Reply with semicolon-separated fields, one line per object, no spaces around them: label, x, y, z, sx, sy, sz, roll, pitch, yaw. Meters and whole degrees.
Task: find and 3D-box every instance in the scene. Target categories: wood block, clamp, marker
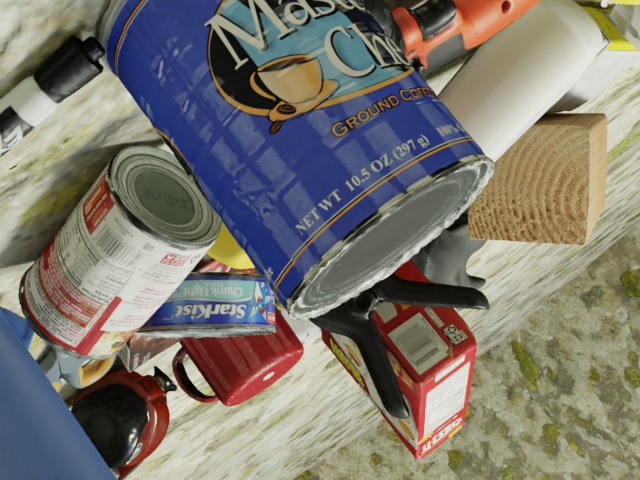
wood block;0.186;-0.057;0.887;0.091;0.090;0.205;3;-170;19
clamp;0.047;0.045;0.861;0.120;0.171;0.039;-44;171;-5
marker;-0.135;-0.041;0.433;0.121;0.020;0.020;-39;166;8

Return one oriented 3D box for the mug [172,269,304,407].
mug;-0.075;0.089;0.877;0.117;0.081;0.093;-42;165;20

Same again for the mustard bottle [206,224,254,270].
mustard bottle;-0.014;-0.027;0.679;0.096;0.058;0.191;-65;164;4

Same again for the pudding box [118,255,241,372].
pudding box;-0.100;0.036;0.727;0.090;0.039;0.114;-31;165;-24

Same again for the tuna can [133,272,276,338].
tuna can;-0.069;0.040;0.633;0.086;0.034;0.086;-1;172;0

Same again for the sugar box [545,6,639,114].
sugar box;0.192;-0.142;0.851;0.093;0.048;0.175;-42;162;30

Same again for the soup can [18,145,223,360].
soup can;-0.106;0.008;0.562;0.102;0.068;0.068;-46;163;32

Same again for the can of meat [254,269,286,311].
can of meat;-0.005;0.001;0.814;0.102;0.057;0.084;-35;164;-6

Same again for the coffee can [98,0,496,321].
coffee can;-0.011;-0.053;0.441;0.102;0.140;0.103;-34;166;-10

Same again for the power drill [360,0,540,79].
power drill;0.075;-0.132;0.572;0.187;0.057;0.184;-34;170;0

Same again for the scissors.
scissors;-0.186;0.082;0.720;0.096;0.016;0.202;-34;166;-9

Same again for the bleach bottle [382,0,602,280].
bleach bottle;0.081;-0.058;0.677;0.250;0.068;0.103;-47;174;-32

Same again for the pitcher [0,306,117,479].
pitcher;-0.162;0.147;0.513;0.149;0.243;0.145;-41;163;-4

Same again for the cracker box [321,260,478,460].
cracker box;0.068;0.094;0.995;0.072;0.164;0.214;-33;154;-13
